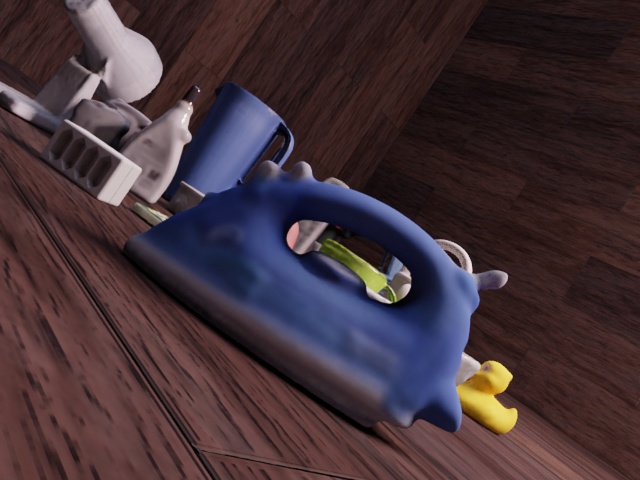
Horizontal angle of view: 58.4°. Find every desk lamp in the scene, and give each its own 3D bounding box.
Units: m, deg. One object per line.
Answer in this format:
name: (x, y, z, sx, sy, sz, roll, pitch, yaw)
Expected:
desk lamp: (-0.360, -0.260, 0.870, 0.117, 0.213, 0.204, 33, -1, 17)

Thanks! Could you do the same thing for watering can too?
watering can: (0.144, 0.088, 0.834, 0.101, 0.194, 0.173, 34, -1, 5)

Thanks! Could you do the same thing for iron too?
iron: (0.004, 0.021, 0.413, 0.258, 0.141, 0.118, 34, -1, -3)

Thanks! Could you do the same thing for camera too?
camera: (-0.284, -0.142, 0.848, 0.137, 0.101, 0.143, 34, -1, -3)

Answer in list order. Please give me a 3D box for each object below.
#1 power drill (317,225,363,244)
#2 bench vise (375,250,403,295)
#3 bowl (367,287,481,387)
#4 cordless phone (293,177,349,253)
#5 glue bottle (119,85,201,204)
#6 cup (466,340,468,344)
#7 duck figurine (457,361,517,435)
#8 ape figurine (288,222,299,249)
power drill: (0.024, 0.005, 1.287, 0.228, 0.208, 0.076, 33, -1, 31)
bench vise: (0.159, 0.089, 1.288, 0.207, 0.220, 0.122, 33, -1, 20)
bowl: (0.083, 0.116, 0.618, 0.167, 0.075, 0.167, 34, -1, 1)
cordless phone: (0.008, 0.003, 0.865, 0.147, 0.185, 0.094, 33, -1, 20)
glue bottle: (-0.216, -0.141, 0.796, 0.078, 0.173, 0.037, 34, -1, -5)
cup: (0.217, 0.200, 1.061, 0.092, 0.095, 0.117, 34, -1, -9)
duck figurine: (0.244, 0.220, 0.828, 0.104, 0.086, 0.078, 34, -1, 18)
ape figurine: (-0.049, 0.016, 0.516, 0.077, 0.092, 0.076, 34, -1, 8)
